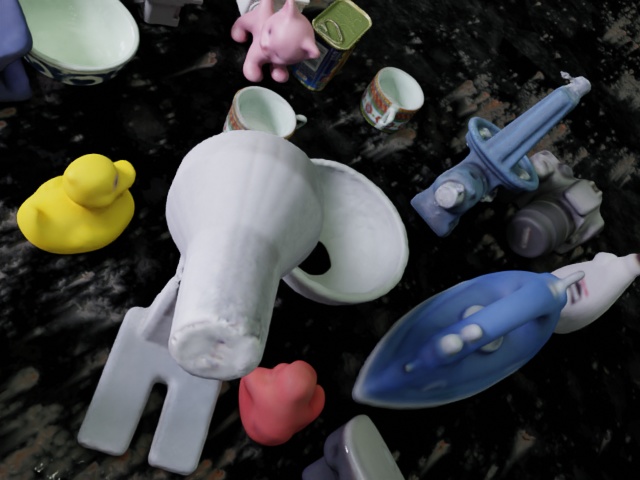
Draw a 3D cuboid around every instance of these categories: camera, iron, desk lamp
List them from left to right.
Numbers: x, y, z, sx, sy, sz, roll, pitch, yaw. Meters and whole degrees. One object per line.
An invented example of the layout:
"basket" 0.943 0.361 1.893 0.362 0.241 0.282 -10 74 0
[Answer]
"desk lamp" -0.083 0.049 0.435 0.118 0.213 0.203 22 53 -16
"iron" 0.162 0.095 0.591 0.259 0.141 0.118 -18 71 -36
"camera" 0.311 -0.044 0.788 0.137 0.100 0.143 -27 77 -38

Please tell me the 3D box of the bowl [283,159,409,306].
"bowl" 0.006 0.002 0.605 0.168 0.074 0.167 14 56 -21

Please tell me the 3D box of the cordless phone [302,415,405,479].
"cordless phone" 0.076 0.201 0.450 0.094 0.184 0.147 -20 73 -36

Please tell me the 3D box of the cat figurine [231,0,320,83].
"cat figurine" -0.051 -0.257 0.705 0.067 0.117 0.127 -7 65 -32

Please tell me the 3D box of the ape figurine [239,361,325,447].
"ape figurine" -0.029 0.133 0.493 0.078 0.092 0.076 37 50 -4

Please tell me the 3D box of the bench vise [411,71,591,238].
"bench vise" 0.226 -0.095 0.694 0.121 0.219 0.208 36 50 -4

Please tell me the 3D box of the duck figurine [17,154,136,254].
"duck figurine" -0.208 -0.039 0.503 0.105 0.086 0.077 -28 77 -38

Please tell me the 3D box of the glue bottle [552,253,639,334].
"glue bottle" 0.341 0.051 0.698 0.037 0.173 0.078 6 59 -26

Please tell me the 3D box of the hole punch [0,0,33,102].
"hole punch" -0.324 -0.184 0.524 0.101 0.091 0.108 -17 71 -36
